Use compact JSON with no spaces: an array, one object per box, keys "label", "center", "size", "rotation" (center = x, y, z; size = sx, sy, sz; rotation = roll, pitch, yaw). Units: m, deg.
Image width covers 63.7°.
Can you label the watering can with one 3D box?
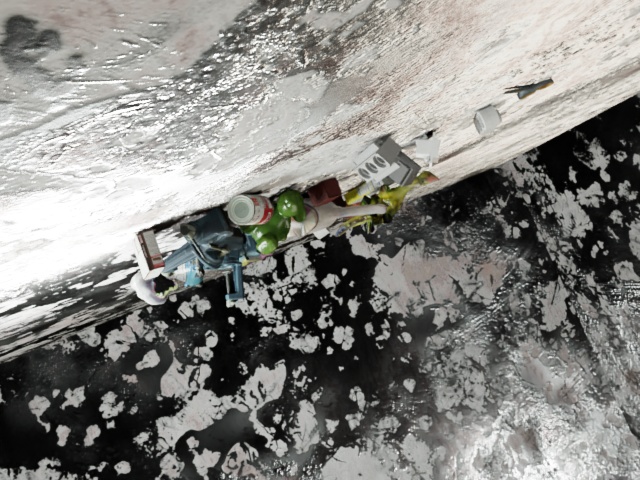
[{"label":"watering can","center":[0.005,-0.076,1.515],"size":[0.347,0.103,0.226],"rotation":[-3,-172,28]}]

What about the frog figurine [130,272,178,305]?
[{"label":"frog figurine","center":[-0.567,0.156,1.706],"size":[0.158,0.125,0.136],"rotation":[-15,148,38]}]

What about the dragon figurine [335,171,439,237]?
[{"label":"dragon figurine","center":[0.235,-0.132,1.774],"size":[0.246,0.122,0.405],"rotation":[-31,-178,-42]}]
